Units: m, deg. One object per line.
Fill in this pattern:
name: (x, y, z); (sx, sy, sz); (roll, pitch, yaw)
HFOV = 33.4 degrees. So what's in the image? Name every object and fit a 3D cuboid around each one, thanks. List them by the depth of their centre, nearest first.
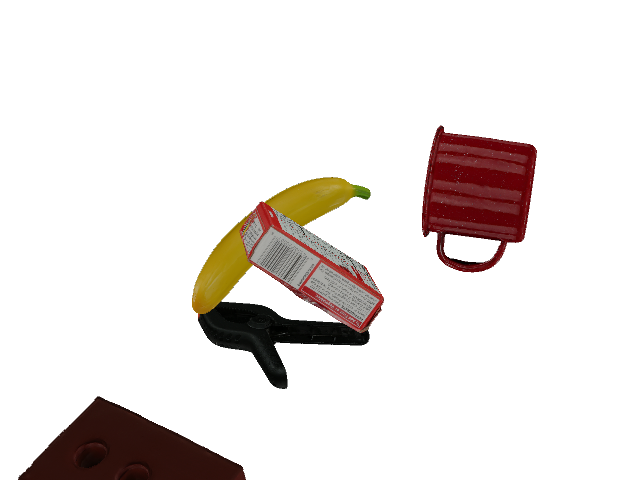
foam brick: (-0.073, 0.111, 0.434); (0.078, 0.051, 0.052); (20, 45, 25)
gelatin box: (-0.007, 0.016, 0.679); (0.089, 0.030, 0.073); (33, 7, -14)
mug: (0.129, -0.031, 0.872); (0.081, 0.117, 0.093); (9, -10, 12)
banana: (-0.045, -0.003, 0.966); (0.198, 0.069, 0.037); (-33, 42, 3)
clamp: (-0.070, 0.112, 1.246); (0.210, 0.036, 0.164); (13, 22, 29)
